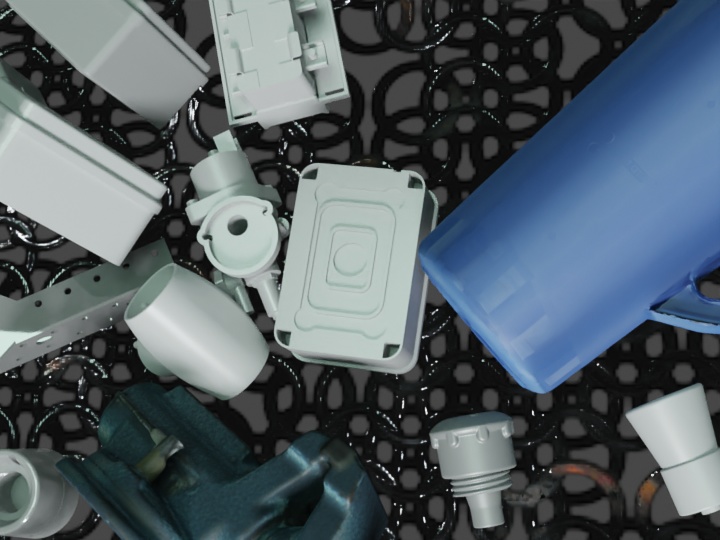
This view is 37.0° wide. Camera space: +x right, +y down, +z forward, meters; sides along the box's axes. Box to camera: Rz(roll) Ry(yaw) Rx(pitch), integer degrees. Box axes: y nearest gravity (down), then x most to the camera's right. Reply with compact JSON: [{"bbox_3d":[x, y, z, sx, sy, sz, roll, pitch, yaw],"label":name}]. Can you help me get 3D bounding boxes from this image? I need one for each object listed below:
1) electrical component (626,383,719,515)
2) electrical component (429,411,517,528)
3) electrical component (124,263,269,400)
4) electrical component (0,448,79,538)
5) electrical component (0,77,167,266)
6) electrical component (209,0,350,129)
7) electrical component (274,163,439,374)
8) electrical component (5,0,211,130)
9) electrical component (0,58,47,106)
[{"bbox_3d":[0.177,0.099,0.582,0.044,0.044,0.065,-23,78,6],"label":"electrical component"},{"bbox_3d":[0.067,0.112,0.602,0.048,0.048,0.062,-11,82,9],"label":"electrical component"},{"bbox_3d":[-0.107,0.042,0.645,0.079,0.077,0.043,-23,31,44],"label":"electrical component"},{"bbox_3d":[-0.206,0.135,0.653,0.055,0.047,0.055,-3,77,12],"label":"electrical component"},{"bbox_3d":[-0.183,-0.060,0.650,0.078,0.113,0.057,33,89,49],"label":"electrical component"},{"bbox_3d":[-0.058,-0.160,0.680,0.079,0.063,0.121,-13,75,9],"label":"electrical component"},{"bbox_3d":[0.000,0.000,0.634,0.078,0.057,0.113,6,79,13],"label":"electrical component"},{"bbox_3d":[-0.163,-0.154,0.677,0.109,0.109,0.056,42,91,17],"label":"electrical component"},{"bbox_3d":[-0.257,-0.091,0.707,0.096,0.061,0.061,-31,73,4],"label":"electrical component"}]
